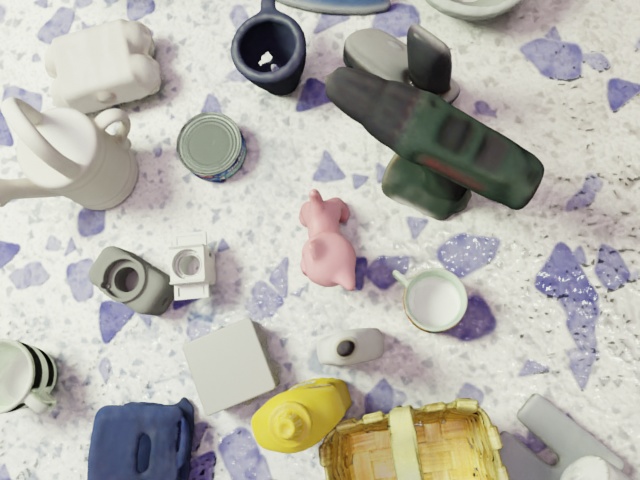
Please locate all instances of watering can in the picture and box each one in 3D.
[{"bbox_3d":[-0.306,-0.098,0.674,0.101,0.194,0.173,31,85,11],"label":"watering can"}]

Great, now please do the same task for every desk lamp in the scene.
[{"bbox_3d":[0.279,0.259,0.541,0.203,0.213,0.118,39,86,11],"label":"desk lamp"}]

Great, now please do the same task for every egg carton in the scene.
[{"bbox_3d":[-0.286,-0.225,0.758,0.150,0.069,0.107,-16,79,3],"label":"egg carton"}]

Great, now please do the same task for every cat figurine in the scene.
[{"bbox_3d":[0.006,0.002,0.663,0.067,0.118,0.128,-11,79,4],"label":"cat figurine"}]

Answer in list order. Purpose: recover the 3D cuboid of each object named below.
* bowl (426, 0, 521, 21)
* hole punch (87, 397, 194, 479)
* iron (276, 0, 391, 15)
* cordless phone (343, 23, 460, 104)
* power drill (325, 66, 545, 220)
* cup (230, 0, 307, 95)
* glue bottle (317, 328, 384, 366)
[{"bbox_3d":[0.193,-0.345,0.726,0.167,0.075,0.167,-1,80,6],"label":"bowl"},{"bbox_3d":[-0.202,0.239,0.657,0.101,0.091,0.109,1,80,6],"label":"hole punch"},{"bbox_3d":[-0.026,-0.381,0.721,0.258,0.141,0.119,26,84,10],"label":"iron"},{"bbox_3d":[0.094,-0.214,0.657,0.147,0.185,0.094,37,86,11],"label":"cordless phone"},{"bbox_3d":[0.116,-0.092,0.622,0.229,0.208,0.076,25,84,10],"label":"power drill"},{"bbox_3d":[-0.058,-0.236,0.723,0.091,0.095,0.118,-4,80,5],"label":"cup"},{"bbox_3d":[0.030,0.115,0.613,0.078,0.173,0.037,-12,79,4],"label":"glue bottle"}]
